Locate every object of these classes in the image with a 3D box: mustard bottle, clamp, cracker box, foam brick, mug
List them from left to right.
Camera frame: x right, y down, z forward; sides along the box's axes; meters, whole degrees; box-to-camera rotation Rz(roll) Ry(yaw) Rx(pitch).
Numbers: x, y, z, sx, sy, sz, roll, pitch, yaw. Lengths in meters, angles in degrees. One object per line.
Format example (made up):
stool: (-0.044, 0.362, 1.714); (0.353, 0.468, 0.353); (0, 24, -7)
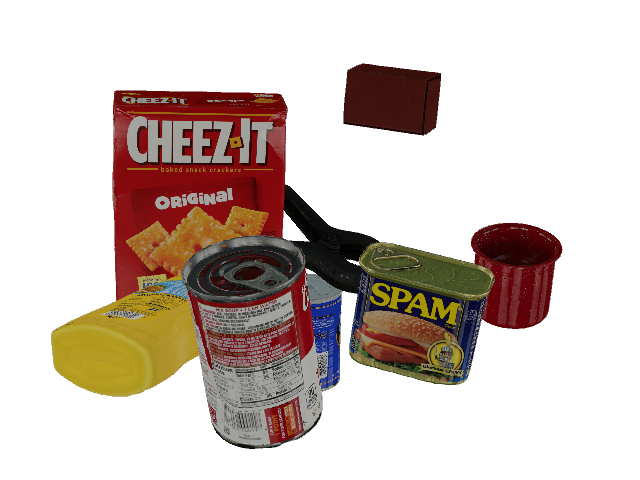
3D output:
mustard bottle: (-0.124, 0.067, 0.874); (0.096, 0.058, 0.191); (4, 16, 26)
cracker box: (-0.118, -0.033, 1.037); (0.164, 0.214, 0.072); (0, 20, -10)
clamp: (0.000, 0.014, 1.184); (0.210, 0.036, 0.164); (27, 36, 17)
foam brick: (0.065, -0.129, 0.974); (0.078, 0.051, 0.053); (10, 18, 18)
mug: (0.199, 0.033, 1.127); (0.093, 0.081, 0.117); (-5, 30, -8)

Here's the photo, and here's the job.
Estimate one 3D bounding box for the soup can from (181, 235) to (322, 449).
soup can: (-0.036, 0.058, 0.601); (0.068, 0.102, 0.068); (-6, 28, 3)

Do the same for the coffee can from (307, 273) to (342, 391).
coffee can: (-0.021, 0.129, 1.501); (0.103, 0.140, 0.103); (1, 18, 0)

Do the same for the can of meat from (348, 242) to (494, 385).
can of meat: (0.075, 0.058, 0.826); (0.102, 0.084, 0.057); (14, 25, 13)
